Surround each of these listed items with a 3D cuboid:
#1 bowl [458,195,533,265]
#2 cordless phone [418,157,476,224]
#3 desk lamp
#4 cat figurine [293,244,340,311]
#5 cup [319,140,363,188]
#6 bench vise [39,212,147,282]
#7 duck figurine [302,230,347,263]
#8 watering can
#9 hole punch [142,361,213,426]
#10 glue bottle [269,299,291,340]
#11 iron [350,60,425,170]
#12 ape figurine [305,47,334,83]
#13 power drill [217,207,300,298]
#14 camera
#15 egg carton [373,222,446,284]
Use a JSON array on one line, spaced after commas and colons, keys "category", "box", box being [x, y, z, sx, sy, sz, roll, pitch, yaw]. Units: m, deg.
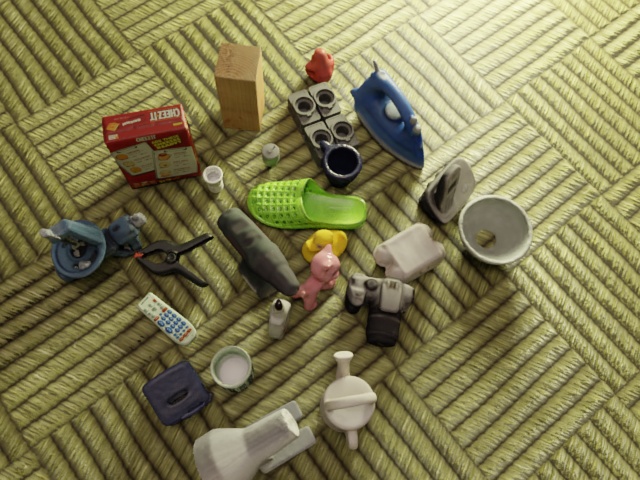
[{"category": "bowl", "box": [0.386, -0.013, 1.292, 0.167, 0.075, 0.167, 1, 70, -3]}, {"category": "cordless phone", "box": [0.299, -0.131, 1.271, 0.094, 0.185, 0.148, 36, 72, 10]}, {"category": "desk lamp", "box": [-0.114, 0.373, 1.046, 0.203, 0.213, 0.118, -28, 74, -13]}, {"category": "cat figurine", "box": [-0.003, 0.077, 1.212, 0.067, 0.118, 0.128, 37, 72, 10]}, {"category": "cup", "box": [0.038, -0.169, 1.316, 0.092, 0.095, 0.117, -40, 77, -16]}, {"category": "bench vise", "box": [-0.467, -0.014, 1.161, 0.121, 0.220, 0.208, 39, 72, 11]}, {"category": "duck figurine", "box": [0.012, 0.004, 1.256, 0.104, 0.086, 0.077, -21, 72, -11]}, {"category": "watering can", "box": [0.051, 0.304, 1.091, 0.101, 0.194, 0.172, -26, 73, -12]}, {"category": "hole punch", "box": [-0.278, 0.302, 1.126, 0.109, 0.091, 0.101, -31, 75, -14]}, {"category": "glue bottle", "box": [-0.082, 0.148, 1.151, 0.037, 0.173, 0.078, 12, 70, 1]}, {"category": "iron", "box": [0.181, -0.297, 1.347, 0.119, 0.141, 0.258, -31, 75, -13]}, {"category": "ape figurine", "box": [0.001, -0.438, 1.413, 0.078, 0.092, 0.076, -10, 71, -7]}, {"category": "power drill", "box": [-0.119, 0.045, 1.167, 0.076, 0.208, 0.229, -38, 76, -15]}, {"category": "camera", "box": [0.122, 0.148, 1.203, 0.143, 0.101, 0.137, 10, 70, 0]}, {"category": "egg carton", "box": [0.198, 0.032, 1.266, 0.150, 0.069, 0.107, -31, 75, -13]}]
